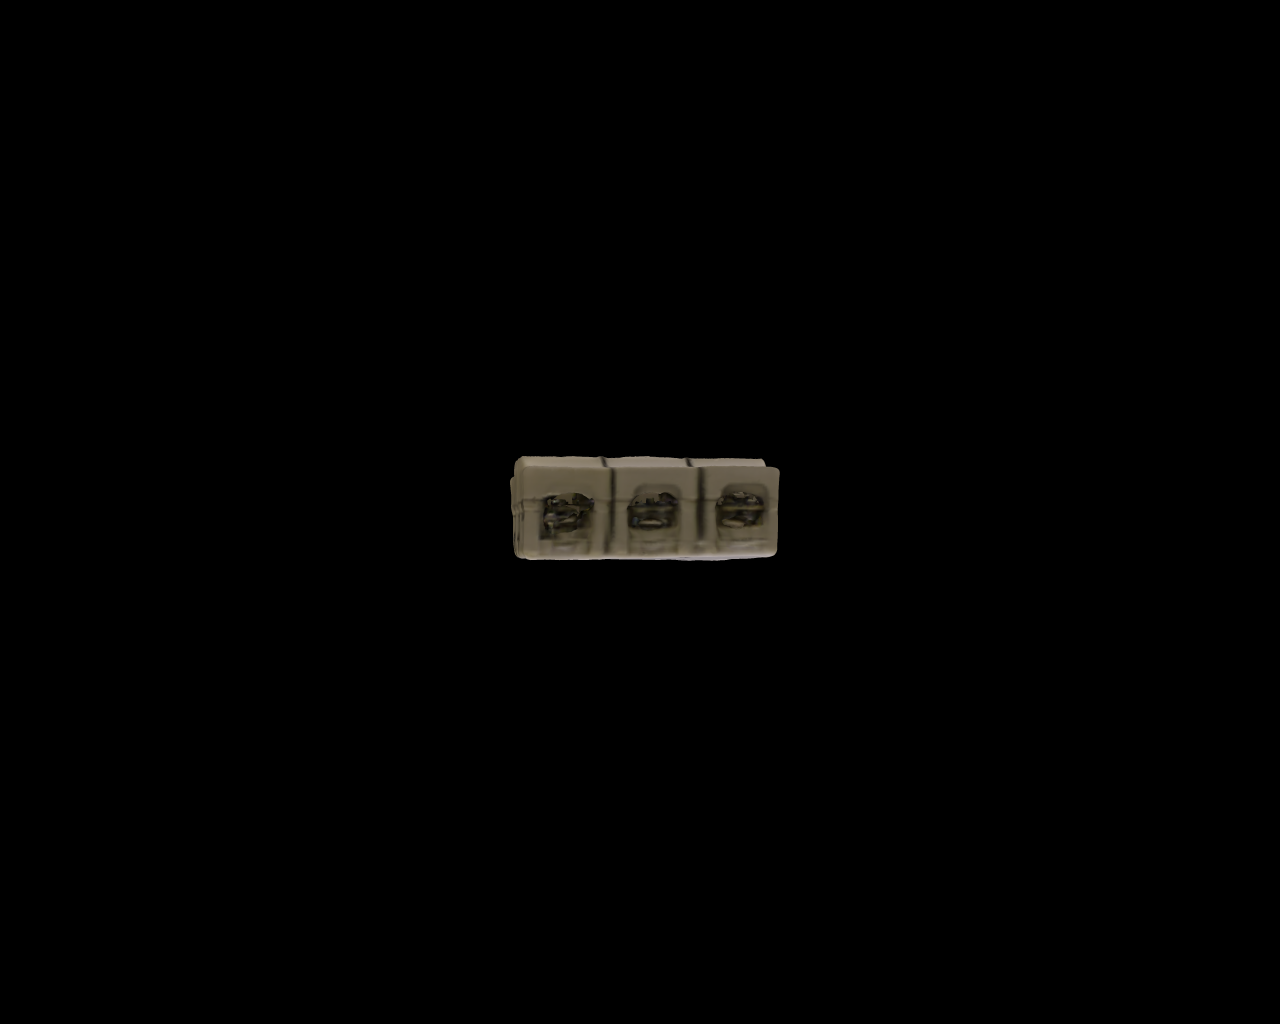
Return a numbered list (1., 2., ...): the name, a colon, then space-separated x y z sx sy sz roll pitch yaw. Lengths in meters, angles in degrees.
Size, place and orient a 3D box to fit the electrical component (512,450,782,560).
1. electrical component: 0.001 -0.003 0.650 0.150 0.061 0.089 1 -4 -11
